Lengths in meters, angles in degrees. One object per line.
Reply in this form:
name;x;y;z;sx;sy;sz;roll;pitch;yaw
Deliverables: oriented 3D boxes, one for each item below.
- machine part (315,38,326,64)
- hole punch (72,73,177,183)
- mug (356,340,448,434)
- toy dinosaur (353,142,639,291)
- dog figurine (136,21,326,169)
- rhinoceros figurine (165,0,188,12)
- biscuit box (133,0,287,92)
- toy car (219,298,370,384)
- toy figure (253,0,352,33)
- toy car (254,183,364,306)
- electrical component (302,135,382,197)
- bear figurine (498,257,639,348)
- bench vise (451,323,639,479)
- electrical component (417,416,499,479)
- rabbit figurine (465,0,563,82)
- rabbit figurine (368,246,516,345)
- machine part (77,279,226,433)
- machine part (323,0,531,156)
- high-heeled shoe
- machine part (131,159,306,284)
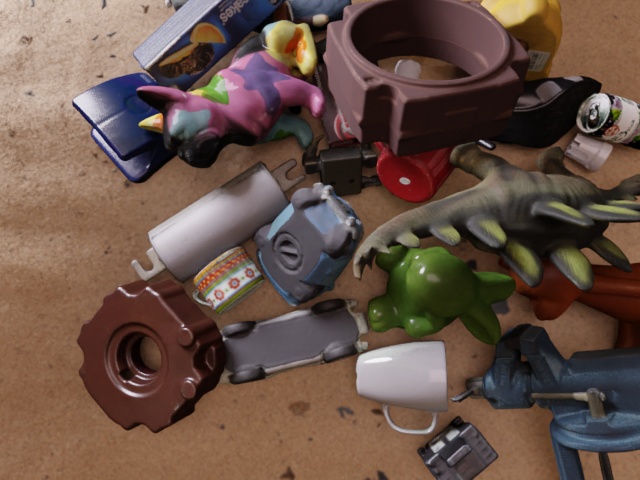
machine part;0.050;-0.281;0.725;0.139;0.084;0.039;-24;107;5
hole punch;-0.238;-0.153;0.695;0.116;0.092;0.142;-42;79;-10
mug;0.098;0.174;0.645;0.107;0.081;0.109;0;87;12
toy dinosaur;0.211;-0.029;0.568;0.471;0.199;0.104;-11;119;-24
dog figurine;-0.110;-0.179;0.655;0.219;0.108;0.191;-5;74;-20
rhinoceros figurine;-0.170;-0.383;0.724;0.073;0.112;0.190;8;65;-26
biscuit box;-0.136;-0.271;0.676;0.202;0.059;0.063;-42;48;2
toy car;-0.038;0.125;0.661;0.202;0.056;0.073;-13;74;-3
toy figure;-0.033;-0.308;0.733;0.155;0.064;0.057;-11;118;3
toy car;-0.001;-0.002;0.654;0.103;0.161;0.109;-23;68;-48
electrical component;0.029;-0.098;0.693;0.102;0.078;0.045;-11;46;0
bear figurine;0.314;0.073;0.637;0.196;0.120;0.132;5;84;3
bench vise;0.282;0.215;0.598;0.224;0.129;0.240;-14;89;22
electrical component;0.158;0.244;0.607;0.075;0.119;0.048;-38;82;-8
rabbit figurine;0.252;-0.317;0.700;0.122;0.162;0.173;5;62;13
rabbit figurine;0.134;0.065;0.611;0.159;0.170;0.121;20;82;4
machine part;-0.203;0.135;0.632;0.180;0.056;0.179;1;93;19
machine part;0.118;-0.200;0.623;0.201;0.087;0.202;-13;51;-10
high-heeled shoe;0.245;-0.184;0.721;0.249;0.086;0.145;-25;47;-23
machine part;-0.123;-0.023;0.675;0.243;0.079;0.079;-34;82;-6
